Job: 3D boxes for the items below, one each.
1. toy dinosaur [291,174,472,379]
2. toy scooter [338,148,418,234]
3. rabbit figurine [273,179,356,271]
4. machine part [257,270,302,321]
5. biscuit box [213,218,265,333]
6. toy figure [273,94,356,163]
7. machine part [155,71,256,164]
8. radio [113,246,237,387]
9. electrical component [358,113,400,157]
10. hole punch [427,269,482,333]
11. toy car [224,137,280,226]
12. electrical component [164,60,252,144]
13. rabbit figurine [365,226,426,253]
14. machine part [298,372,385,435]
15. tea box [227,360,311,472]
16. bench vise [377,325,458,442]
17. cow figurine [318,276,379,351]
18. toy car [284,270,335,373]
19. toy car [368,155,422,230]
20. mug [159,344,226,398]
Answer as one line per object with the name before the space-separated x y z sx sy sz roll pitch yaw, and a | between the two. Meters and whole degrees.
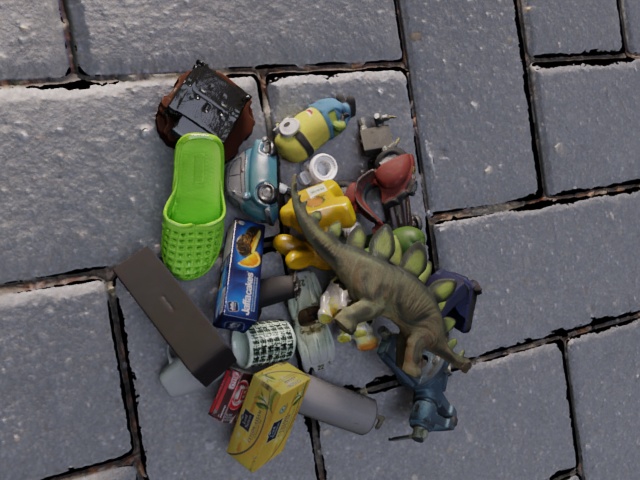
toy dinosaur | 0.104 0.082 0.929 0.471 0.105 0.198 37 81 -13
toy scooter | 0.119 -0.087 1.049 0.184 0.075 0.135 -32 66 14
rabbit figurine | -0.002 -0.003 1.022 0.162 0.122 0.173 -29 132 -12
machine part | -0.099 0.101 1.001 0.139 0.039 0.084 -19 91 17
biscuit box | -0.141 0.061 0.953 0.063 0.059 0.203 15 54 -20
toy figure | -0.007 -0.219 1.049 0.180 0.082 0.089 -32 97 -21
machine part | -0.207 -0.223 0.986 0.179 0.056 0.179 1 89 -22
radio | -0.234 0.128 0.885 0.073 0.131 0.230 -37 70 -17
electrical component | 0.121 -0.211 1.093 0.078 0.045 0.102 -4 69 2
hole punch | 0.259 0.123 1.119 0.092 0.142 0.115 9 97 -16
toy car | -0.125 -0.106 0.992 0.103 0.109 0.161 -3 80 -2
electrical component | -0.199 -0.223 0.929 0.115 0.058 0.134 31 77 -18
rabbit figurine | 0.138 0.044 1.058 0.170 0.159 0.121 -46 107 3
machine part | 0.024 0.319 1.048 0.243 0.079 0.079 25 80 -18
tea box | -0.091 0.312 0.959 0.098 0.068 0.169 -10 125 -59
bench vise | 0.185 0.270 1.071 0.240 0.129 0.223 47 57 -23
cow figurine | 0.061 0.148 1.054 0.167 0.068 0.098 50 30 -40
toy car | -0.021 0.159 1.046 0.073 0.056 0.201 -14 93 -21
toy car | 0.161 -0.092 1.125 0.089 0.053 0.202 -11 91 -24
mug | -0.234 0.221 0.951 0.107 0.081 0.109 -33 108 -13
